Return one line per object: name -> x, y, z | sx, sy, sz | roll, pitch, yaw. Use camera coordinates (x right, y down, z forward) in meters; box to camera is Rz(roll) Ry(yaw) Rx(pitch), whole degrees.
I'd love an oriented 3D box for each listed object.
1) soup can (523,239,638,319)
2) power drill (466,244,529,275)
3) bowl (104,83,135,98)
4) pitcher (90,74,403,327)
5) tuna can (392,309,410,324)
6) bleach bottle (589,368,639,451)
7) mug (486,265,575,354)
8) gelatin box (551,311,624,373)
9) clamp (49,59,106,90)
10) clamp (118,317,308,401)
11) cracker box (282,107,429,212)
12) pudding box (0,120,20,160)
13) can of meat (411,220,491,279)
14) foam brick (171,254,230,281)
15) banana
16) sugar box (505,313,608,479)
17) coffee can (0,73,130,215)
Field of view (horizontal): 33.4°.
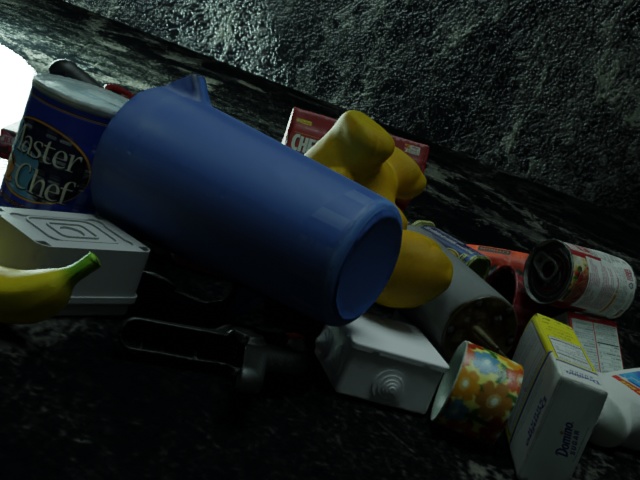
soup can -> 0.271, 0.042, 1.108 | 0.102, 0.068, 0.069 | 14, 14, -32
power drill -> 0.212, 0.047, 1.295 | 0.185, 0.057, 0.187 | 10, 7, 17
bowl -> -0.210, -0.103, 1.238 | 0.162, 0.055, 0.162 | 48, 12, -13
pitcher -> -0.063, -0.016, 0.871 | 0.243, 0.149, 0.144 | 27, 50, 27
tuna can -> 0.111, 0.092, 1.065 | 0.086, 0.034, 0.086 | 20, 13, -5
bleach bottle -> 0.322, 0.168, 1.027 | 0.250, 0.068, 0.103 | 4, 32, -42
mug -> 0.215, 0.088, 1.162 | 0.081, 0.093, 0.117 | 23, -24, -15
gelatin box -> 0.276, 0.123, 1.097 | 0.073, 0.089, 0.030 | 12, -27, -31
clamp -> -0.163, -0.087, 1.008 | 0.210, 0.164, 0.036 | 8, 38, 13
clamp -> -0.070, 0.083, 0.807 | 0.120, 0.039, 0.171 | 25, 6, 19
cracker box -> 0.024, -0.071, 1.299 | 0.164, 0.072, 0.214 | 15, -17, -5
pudding box -> -0.306, -0.106, 1.211 | 0.090, 0.039, 0.113 | 20, 13, -3
can of meat -> 0.124, 0.043, 1.143 | 0.084, 0.102, 0.057 | 32, 16, 33
foam brick -> -0.102, 0.003, 1.052 | 0.078, 0.053, 0.051 | 16, 14, -18
banana -> -0.238, 0.017, 0.759 | 0.198, 0.069, 0.037 | 20, -29, 32
sugar box -> 0.191, 0.132, 0.895 | 0.048, 0.093, 0.176 | 20, 13, -2
coffee can -> -0.221, -0.062, 0.935 | 0.102, 0.140, 0.103 | 20, 13, -5
